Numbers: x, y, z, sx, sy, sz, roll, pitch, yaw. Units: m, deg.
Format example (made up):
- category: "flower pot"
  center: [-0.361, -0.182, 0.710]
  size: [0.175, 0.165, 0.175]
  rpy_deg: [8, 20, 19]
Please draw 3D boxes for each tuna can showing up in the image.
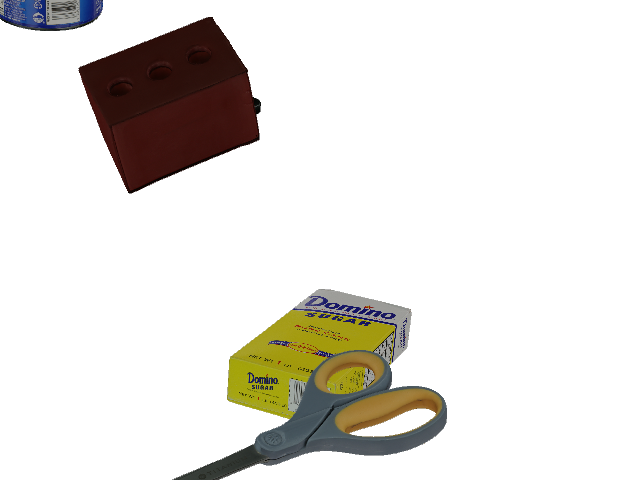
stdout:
- category: "tuna can"
  center: [-0.208, -0.191, 0.809]
  size: [0.086, 0.034, 0.086]
  rpy_deg: [5, 36, -4]

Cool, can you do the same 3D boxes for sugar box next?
- category: "sugar box"
  center: [0.004, 0.092, 0.888]
  size: [0.093, 0.048, 0.176]
  rpy_deg: [12, 23, 20]

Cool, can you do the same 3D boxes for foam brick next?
- category: "foam brick"
  center: [-0.079, -0.072, 0.562]
  size: [0.078, 0.053, 0.051]
  rpy_deg: [-25, -36, -11]

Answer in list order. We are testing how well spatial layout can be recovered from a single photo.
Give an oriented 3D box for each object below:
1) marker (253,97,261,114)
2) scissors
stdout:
- category: "marker"
  center: [-0.103, -0.111, 1.033]
  size: [0.120, 0.020, 0.020]
  rpy_deg: [-33, 21, -36]
- category: "scissors"
  center: [-0.026, 0.107, 0.629]
  size: [0.201, 0.016, 0.096]
  rpy_deg: [-8, 32, -13]
